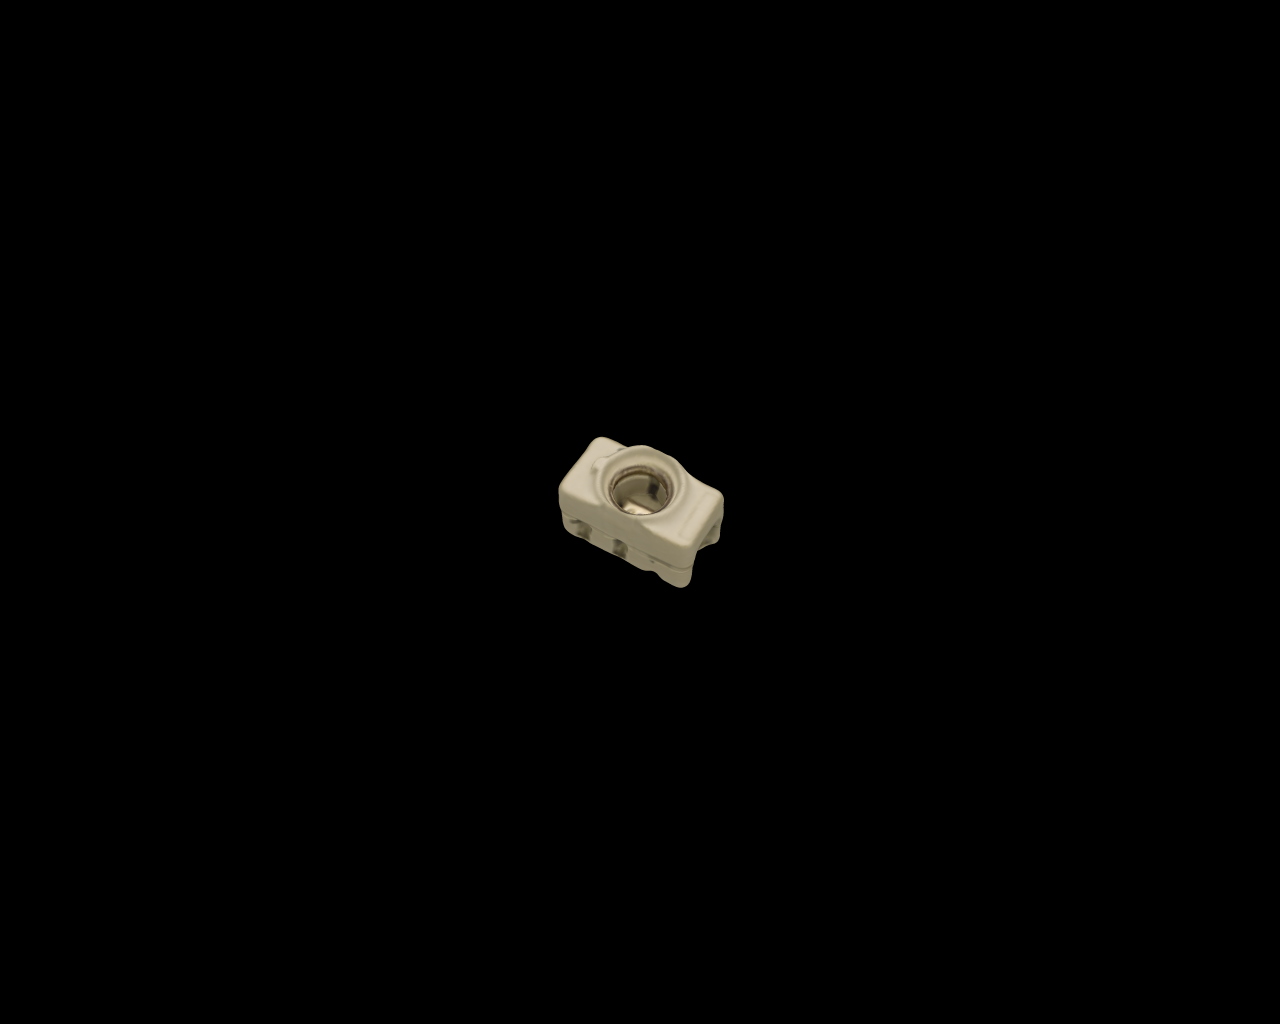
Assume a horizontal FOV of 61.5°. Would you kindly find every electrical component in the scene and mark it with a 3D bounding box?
[{"bbox_3d":[0.001,-0.003,0.650,0.089,0.050,0.055,26,-30,17],"label":"electrical component"}]
